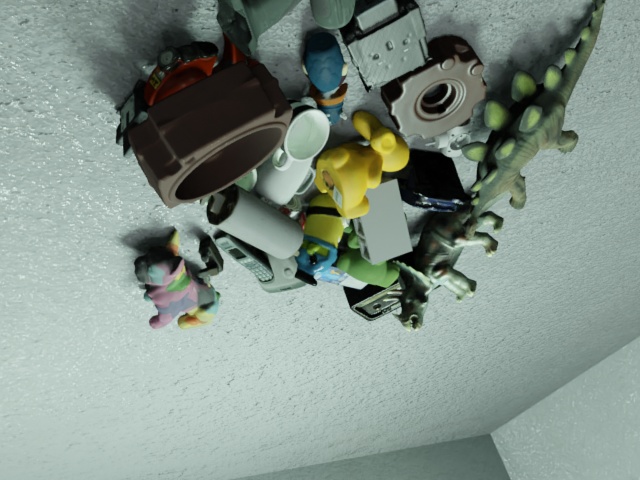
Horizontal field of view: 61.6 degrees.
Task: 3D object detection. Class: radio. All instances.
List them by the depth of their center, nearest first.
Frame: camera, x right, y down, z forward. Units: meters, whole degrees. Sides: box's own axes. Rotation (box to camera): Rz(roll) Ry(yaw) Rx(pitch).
[{"bbox_3d":[0.187,0.117,1.367,0.230,0.073,0.131,-28,144,14],"label":"radio"}]

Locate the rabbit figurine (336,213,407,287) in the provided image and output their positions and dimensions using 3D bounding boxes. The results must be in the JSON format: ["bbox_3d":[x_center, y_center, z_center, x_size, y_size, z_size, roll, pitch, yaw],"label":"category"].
[{"bbox_3d":[0.111,-0.005,1.164,0.159,0.121,0.170,16,114,-30],"label":"rabbit figurine"}]

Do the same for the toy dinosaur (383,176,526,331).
[{"bbox_3d":[0.285,0.012,1.207,0.131,0.192,0.404,-30,144,-83],"label":"toy dinosaur"}]

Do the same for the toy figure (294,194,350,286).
[{"bbox_3d":[-0.001,-0.004,1.039,0.089,0.180,0.082,31,167,-27],"label":"toy figure"}]

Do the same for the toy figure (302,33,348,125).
[{"bbox_3d":[0.013,-0.239,0.816,0.058,0.064,0.154,-48,155,-18],"label":"toy figure"}]

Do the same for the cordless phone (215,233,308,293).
[{"bbox_3d":[-0.111,0.027,1.095,0.147,0.089,0.184,-15,138,41],"label":"cordless phone"}]

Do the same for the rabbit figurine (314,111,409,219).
[{"bbox_3d":[0.083,-0.147,0.954,0.173,0.122,0.162,-22,138,-19],"label":"rabbit figurine"}]

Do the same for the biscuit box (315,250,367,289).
[{"bbox_3d":[0.033,0.060,1.230,0.202,0.063,0.059,16,133,-39],"label":"biscuit box"}]

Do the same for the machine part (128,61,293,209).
[{"bbox_3d":[-0.141,-0.133,0.721,0.201,0.087,0.201,-31,176,-16],"label":"machine part"}]

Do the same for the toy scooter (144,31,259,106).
[{"bbox_3d":[-0.147,-0.234,0.719,0.184,0.075,0.135,-24,155,-31],"label":"toy scooter"}]

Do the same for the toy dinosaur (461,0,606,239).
[{"bbox_3d":[0.373,-0.203,0.950,0.198,0.105,0.471,7,118,-46],"label":"toy dinosaur"}]

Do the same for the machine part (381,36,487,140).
[{"bbox_3d":[0.190,-0.245,0.893,0.179,0.056,0.179,-12,146,-8],"label":"machine part"}]

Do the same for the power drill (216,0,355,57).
[{"bbox_3d":[-0.037,-0.327,0.625,0.207,0.086,0.231,-43,155,-14],"label":"power drill"}]

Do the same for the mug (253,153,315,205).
[{"bbox_3d":[-0.052,-0.121,0.931,0.109,0.081,0.107,19,122,-35],"label":"mug"}]

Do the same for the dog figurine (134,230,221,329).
[{"bbox_3d":[-0.279,0.081,1.083,0.191,0.108,0.219,2,138,-25],"label":"dog figurine"}]

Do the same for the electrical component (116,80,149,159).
[{"bbox_3d":[-0.249,-0.159,0.755,0.047,0.119,0.075,21,127,-41],"label":"electrical component"}]

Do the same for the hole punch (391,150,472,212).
[{"bbox_3d":[0.209,-0.101,1.052,0.142,0.116,0.092,6,147,-30],"label":"hole punch"}]

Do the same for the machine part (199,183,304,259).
[{"bbox_3d":[-0.107,-0.030,0.914,0.079,0.079,0.243,-35,140,22],"label":"machine part"}]

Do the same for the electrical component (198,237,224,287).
[{"bbox_3d":[-0.222,0.042,1.068,0.045,0.102,0.078,-26,120,3],"label":"electrical component"}]

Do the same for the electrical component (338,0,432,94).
[{"bbox_3d":[0.092,-0.294,0.779,0.115,0.058,0.134,-28,145,10],"label":"electrical component"}]
